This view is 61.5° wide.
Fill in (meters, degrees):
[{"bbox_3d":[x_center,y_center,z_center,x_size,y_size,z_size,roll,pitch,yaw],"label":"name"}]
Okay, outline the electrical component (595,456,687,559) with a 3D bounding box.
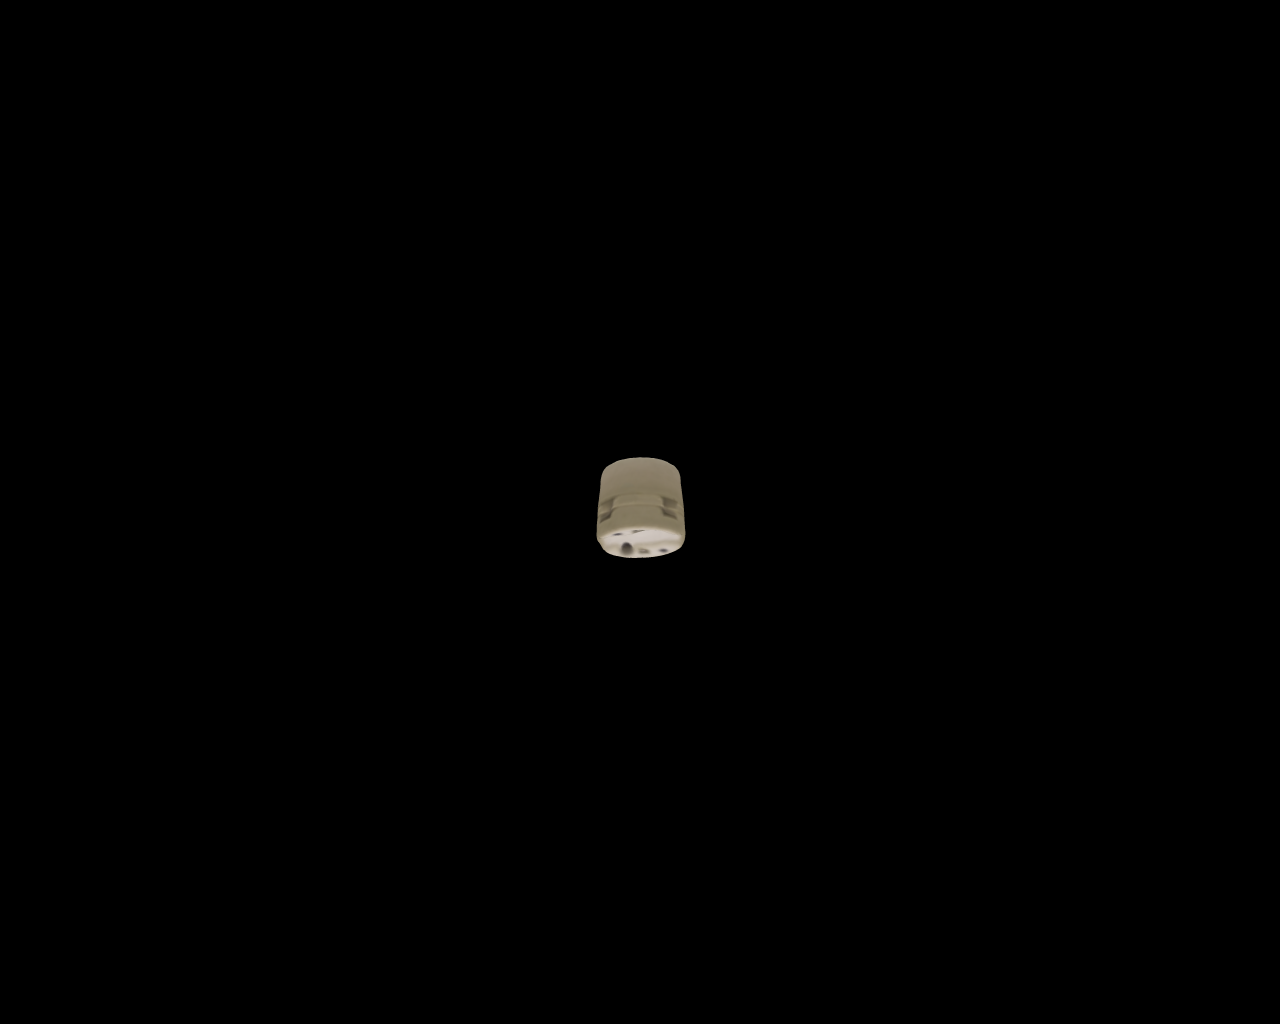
[{"bbox_3d":[0.001,-0.003,0.650,0.055,0.047,0.055,0,-22,0],"label":"electrical component"}]
